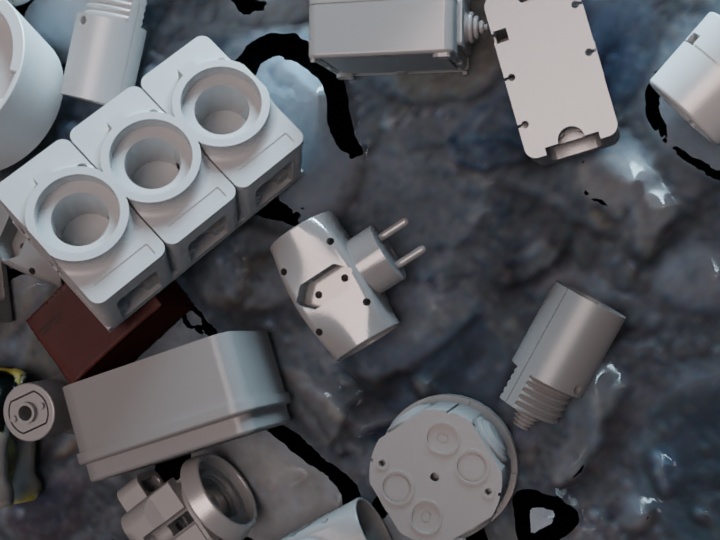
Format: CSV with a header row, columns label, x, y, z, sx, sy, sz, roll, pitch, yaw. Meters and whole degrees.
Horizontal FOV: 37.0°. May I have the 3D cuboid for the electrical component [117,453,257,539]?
label,x,y,z,sx,sy,sz,roll,pitch,yaw
electrical component,-0.099,0.147,0.642,0.057,0.058,0.078,-39,81,15

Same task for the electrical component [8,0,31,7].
label,x,y,z,sx,sy,sz,roll,pitch,yaw
electrical component,-0.255,-0.236,0.675,0.052,0.074,0.138,-28,83,13

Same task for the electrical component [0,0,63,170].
label,x,y,z,sx,sy,sz,roll,pitch,yaw
electrical component,-0.238,-0.112,0.673,0.108,0.060,0.108,-6,71,19

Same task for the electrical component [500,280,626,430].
label,x,y,z,sx,sy,sz,roll,pitch,yaw
electrical component,0.108,0.051,0.593,0.043,0.043,0.081,29,97,13

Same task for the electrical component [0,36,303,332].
label,x,y,z,sx,sy,sz,roll,pitch,yaw
electrical component,-0.116,-0.052,0.612,0.150,0.061,0.089,-41,79,-16

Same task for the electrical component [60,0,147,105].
label,x,y,z,sx,sy,sz,roll,pitch,yaw
electrical component,-0.155,-0.143,0.664,0.043,0.043,0.081,14,94,15

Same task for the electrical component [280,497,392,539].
label,x,y,z,sx,sy,sz,roll,pitch,yaw
electrical component,-0.028,0.170,0.611,0.077,0.079,0.043,-31,83,13

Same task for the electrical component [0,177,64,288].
label,x,y,z,sx,sy,sz,roll,pitch,yaw
electrical component,-0.197,-0.039,0.675,0.077,0.043,0.079,28,97,13

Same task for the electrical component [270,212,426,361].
label,x,y,z,sx,sy,sz,roll,pitch,yaw
electrical component,0.000,0.000,0.622,0.079,0.043,0.077,-33,82,13

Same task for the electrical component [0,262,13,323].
label,x,y,z,sx,sy,sz,roll,pitch,yaw
electrical component,-0.277,0.021,0.693,0.089,0.050,0.055,-8,88,14

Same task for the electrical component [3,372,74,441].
label,x,y,z,sx,sy,sz,roll,pitch,yaw
electrical component,-0.188,0.084,0.661,0.044,0.065,0.044,0,90,15

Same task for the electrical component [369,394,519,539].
label,x,y,z,sx,sy,sz,roll,pitch,yaw
electrical component,0.047,0.112,0.606,0.080,0.051,0.080,0,90,15

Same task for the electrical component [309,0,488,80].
label,x,y,z,sx,sy,sz,roll,pitch,yaw
electrical component,0.024,-0.144,0.606,0.096,0.062,0.061,1,90,15

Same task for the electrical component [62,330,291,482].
label,x,y,z,sx,sy,sz,roll,pitch,yaw
electrical component,-0.106,0.079,0.633,0.113,0.078,0.057,-19,82,14

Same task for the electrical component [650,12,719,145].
label,x,y,z,sx,sy,sz,roll,pitch,yaw
electrical component,0.187,-0.099,0.567,0.055,0.055,0.047,46,105,11

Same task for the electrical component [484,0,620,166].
label,x,y,z,sx,sy,sz,roll,pitch,yaw
electrical component,0.106,-0.107,0.587,0.050,0.056,0.089,-16,86,15
